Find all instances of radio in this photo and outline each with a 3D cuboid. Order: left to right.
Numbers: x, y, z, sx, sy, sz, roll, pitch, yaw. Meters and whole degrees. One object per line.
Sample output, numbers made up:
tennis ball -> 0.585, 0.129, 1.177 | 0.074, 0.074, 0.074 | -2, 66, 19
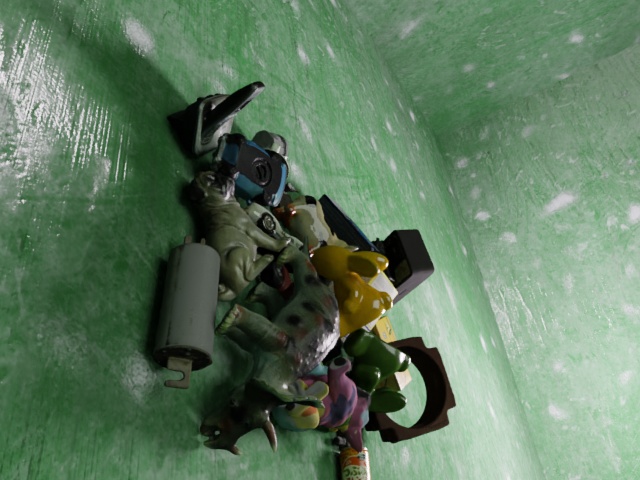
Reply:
radio -> 0.185, 0.075, 1.359 | 0.073, 0.229, 0.131 | -1, 62, -27

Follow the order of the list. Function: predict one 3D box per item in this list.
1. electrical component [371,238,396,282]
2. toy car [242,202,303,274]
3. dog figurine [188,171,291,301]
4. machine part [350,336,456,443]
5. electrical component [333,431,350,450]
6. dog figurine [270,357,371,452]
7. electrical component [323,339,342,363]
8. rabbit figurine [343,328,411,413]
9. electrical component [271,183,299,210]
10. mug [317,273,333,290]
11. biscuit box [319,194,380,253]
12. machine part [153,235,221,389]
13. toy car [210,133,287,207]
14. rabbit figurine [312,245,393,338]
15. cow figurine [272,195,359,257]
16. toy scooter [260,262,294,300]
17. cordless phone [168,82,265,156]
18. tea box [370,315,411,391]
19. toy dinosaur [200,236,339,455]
electrical component -> 0.107, 0.071, 1.305 | 0.058, 0.134, 0.115 | 28, 41, -54
toy car -> -0.091, 0.005, 1.025 | 0.201, 0.073, 0.056 | 44, 33, -41
dog figurine -> -0.169, -0.010, 0.879 | 0.190, 0.121, 0.172 | 44, 31, -5
machine part -> 0.178, 0.322, 1.166 | 0.201, 0.087, 0.201 | -7, 71, -26
electrical component -> 0.052, 0.376, 1.045 | 0.094, 0.021, 0.063 | 32, 41, -51
dog figurine -> 0.007, 0.294, 0.923 | 0.191, 0.109, 0.219 | -38, 127, -31
electrical component -> 0.003, 0.203, 1.063 | 0.074, 0.048, 0.119 | 50, 25, -11
rabbit figurine -> 0.090, 0.276, 1.060 | 0.159, 0.170, 0.121 | 33, -6, -6
electrical component -> -0.073, -0.080, 1.179 | 0.078, 0.045, 0.102 | 19, 52, -61
mug -> 0.048, 0.092, 1.207 | 0.107, 0.109, 0.081 | 19, 41, -46
biscuit box -> 0.058, -0.019, 1.287 | 0.203, 0.063, 0.059 | 51, 13, 30
machine part -> -0.182, 0.091, 0.751 | 0.079, 0.079, 0.243 | 43, 32, -42
toy car -> -0.146, -0.123, 0.994 | 0.161, 0.103, 0.109 | 27, 65, -41
rabbit figurine -> 0.054, 0.082, 1.047 | 0.173, 0.162, 0.122 | 58, 25, 3
cow figurine -> -0.002, -0.003, 1.134 | 0.127, 0.085, 0.194 | -29, 96, -32
toy scooter -> -0.044, 0.131, 1.012 | 0.135, 0.075, 0.184 | 25, 42, -57
cordless phone -> -0.163, -0.236, 0.964 | 0.088, 0.184, 0.146 | 57, 25, -9
tea box -> 0.149, 0.275, 1.287 | 0.098, 0.068, 0.169 | -7, 76, -66
toy dinosaur -> -0.037, 0.136, 0.829 | 0.192, 0.131, 0.405 | 42, 43, -1
